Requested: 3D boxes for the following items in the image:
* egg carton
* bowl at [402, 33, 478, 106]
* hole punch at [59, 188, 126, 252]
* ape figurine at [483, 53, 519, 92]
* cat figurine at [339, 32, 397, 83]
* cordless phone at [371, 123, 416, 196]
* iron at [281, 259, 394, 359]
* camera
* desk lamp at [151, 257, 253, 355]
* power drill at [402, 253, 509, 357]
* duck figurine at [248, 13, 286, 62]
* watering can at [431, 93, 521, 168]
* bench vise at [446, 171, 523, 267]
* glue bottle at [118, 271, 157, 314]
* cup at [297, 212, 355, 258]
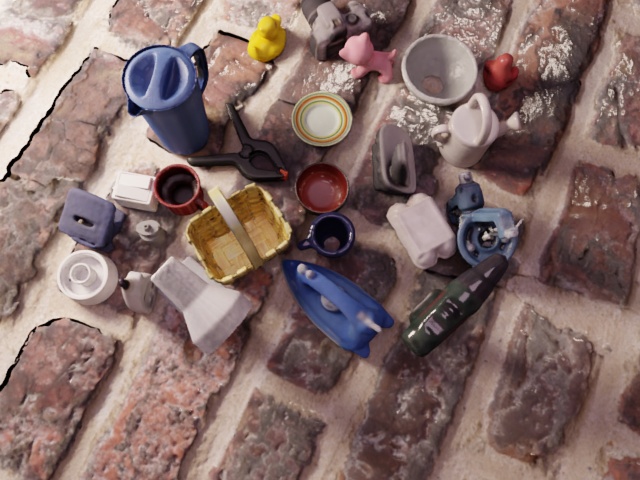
[{"bbox_3d":[0.210,-0.020,1.176,0.107,0.069,0.150,-28,79,-8],"label":"egg carton"},{"bbox_3d":[0.256,-0.361,1.260,0.167,0.075,0.167,1,76,-2],"label":"bowl"},{"bbox_3d":[-0.458,-0.038,1.146,0.108,0.091,0.101,22,76,4],"label":"hole punch"},{"bbox_3d":[0.400,-0.376,1.260,0.077,0.092,0.076,33,77,6],"label":"ape figurine"},{"bbox_3d":[0.105,-0.403,1.242,0.128,0.118,0.067,6,76,0],"label":"cat figurine"},{"bbox_3d":[0.159,-0.178,1.154,0.094,0.185,0.147,-5,76,-3],"label":"cordless phone"},{"bbox_3d":[0.021,0.109,1.101,0.258,0.141,0.119,38,78,7],"label":"iron"},{"bbox_3d":[0.027,-0.496,1.272,0.143,0.101,0.137,-26,78,-8],"label":"camera"},{"bbox_3d":[-0.223,0.112,1.054,0.203,0.213,0.118,40,78,8],"label":"desk lamp"},{"bbox_3d":[0.239,0.125,1.070,0.230,0.208,0.075,-44,81,-11],"label":"power drill"},{"bbox_3d":[-0.119,-0.453,1.263,0.077,0.086,0.105,37,78,7],"label":"duck figurine"},{"bbox_3d":[0.319,-0.232,1.168,0.173,0.194,0.101,-26,78,-8],"label":"watering can"},{"bbox_3d":[0.307,-0.037,1.107,0.121,0.220,0.207,-32,79,-9],"label":"bench vise"},{"bbox_3d":[-0.346,0.092,1.075,0.037,0.173,0.078,10,76,1],"label":"glue bottle"},{"bbox_3d":[0.011,0.004,1.150,0.118,0.095,0.091,-20,77,-7],"label":"cup"}]
